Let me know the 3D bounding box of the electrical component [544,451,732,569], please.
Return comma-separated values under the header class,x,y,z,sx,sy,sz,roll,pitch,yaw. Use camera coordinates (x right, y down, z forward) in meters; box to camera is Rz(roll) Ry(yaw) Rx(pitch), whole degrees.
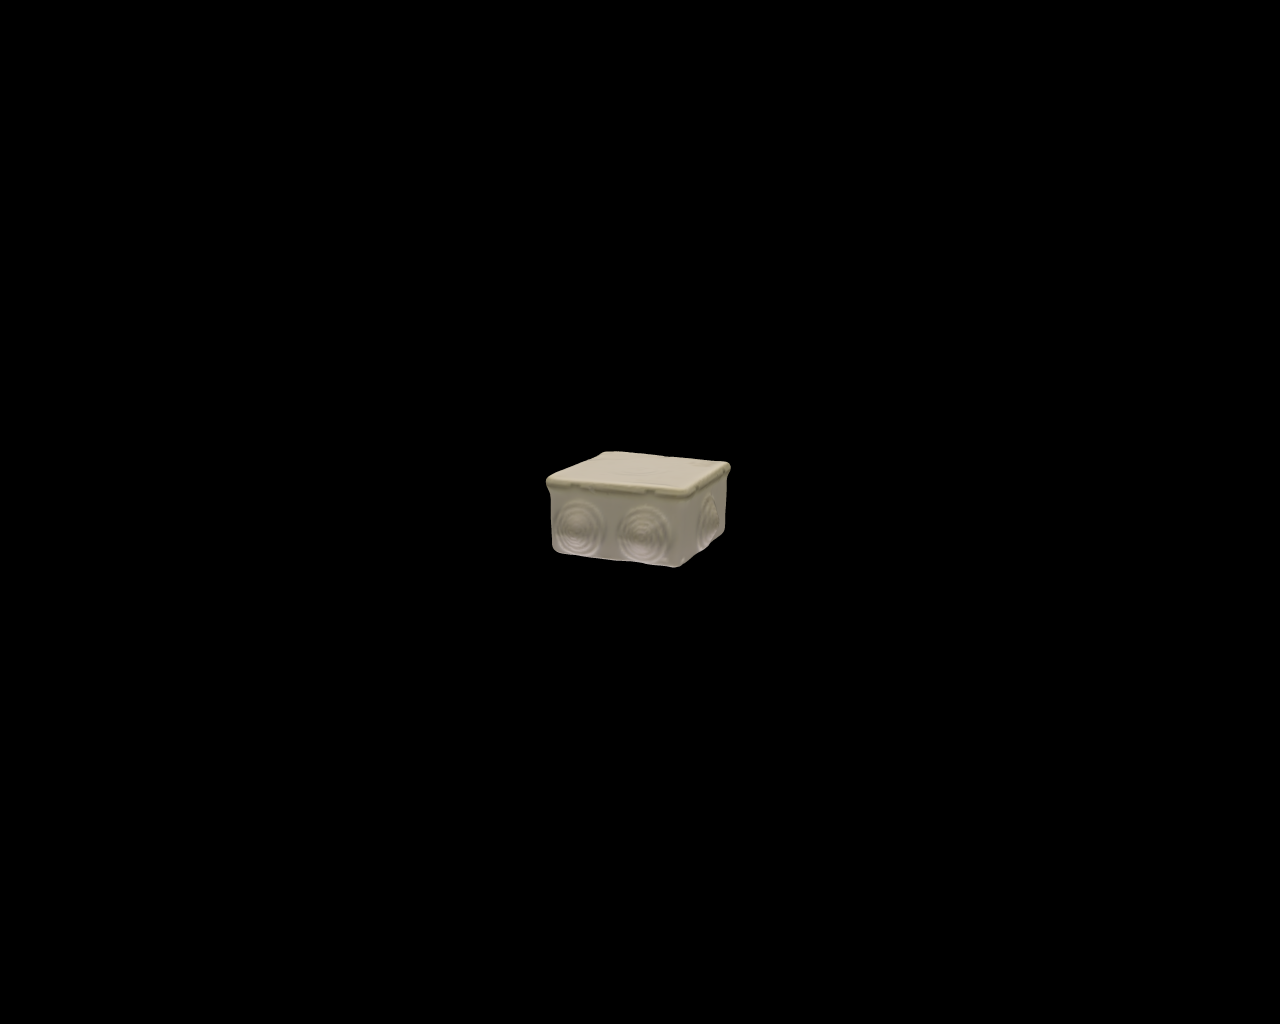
class,x,y,z,sx,sy,sz,roll,pitch,yaw
electrical component,0.001,-0.003,0.650,0.100,0.048,0.100,6,16,22
